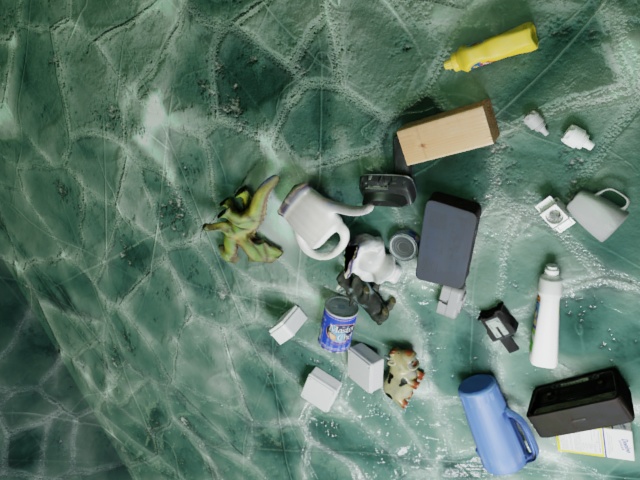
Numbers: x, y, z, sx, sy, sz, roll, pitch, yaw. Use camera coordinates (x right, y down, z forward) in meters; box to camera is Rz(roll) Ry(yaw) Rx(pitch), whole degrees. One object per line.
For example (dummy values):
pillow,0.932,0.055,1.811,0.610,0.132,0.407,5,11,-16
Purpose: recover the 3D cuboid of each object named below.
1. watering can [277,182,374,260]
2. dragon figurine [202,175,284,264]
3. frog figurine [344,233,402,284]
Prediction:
watering can,0.004,-0.071,1.418,0.225,0.106,0.341,47,142,4
dragon figurine,-0.204,-0.033,1.600,0.406,0.125,0.240,-24,116,37
frog figurine,0.150,0.054,1.428,0.159,0.124,0.136,9,106,-16
